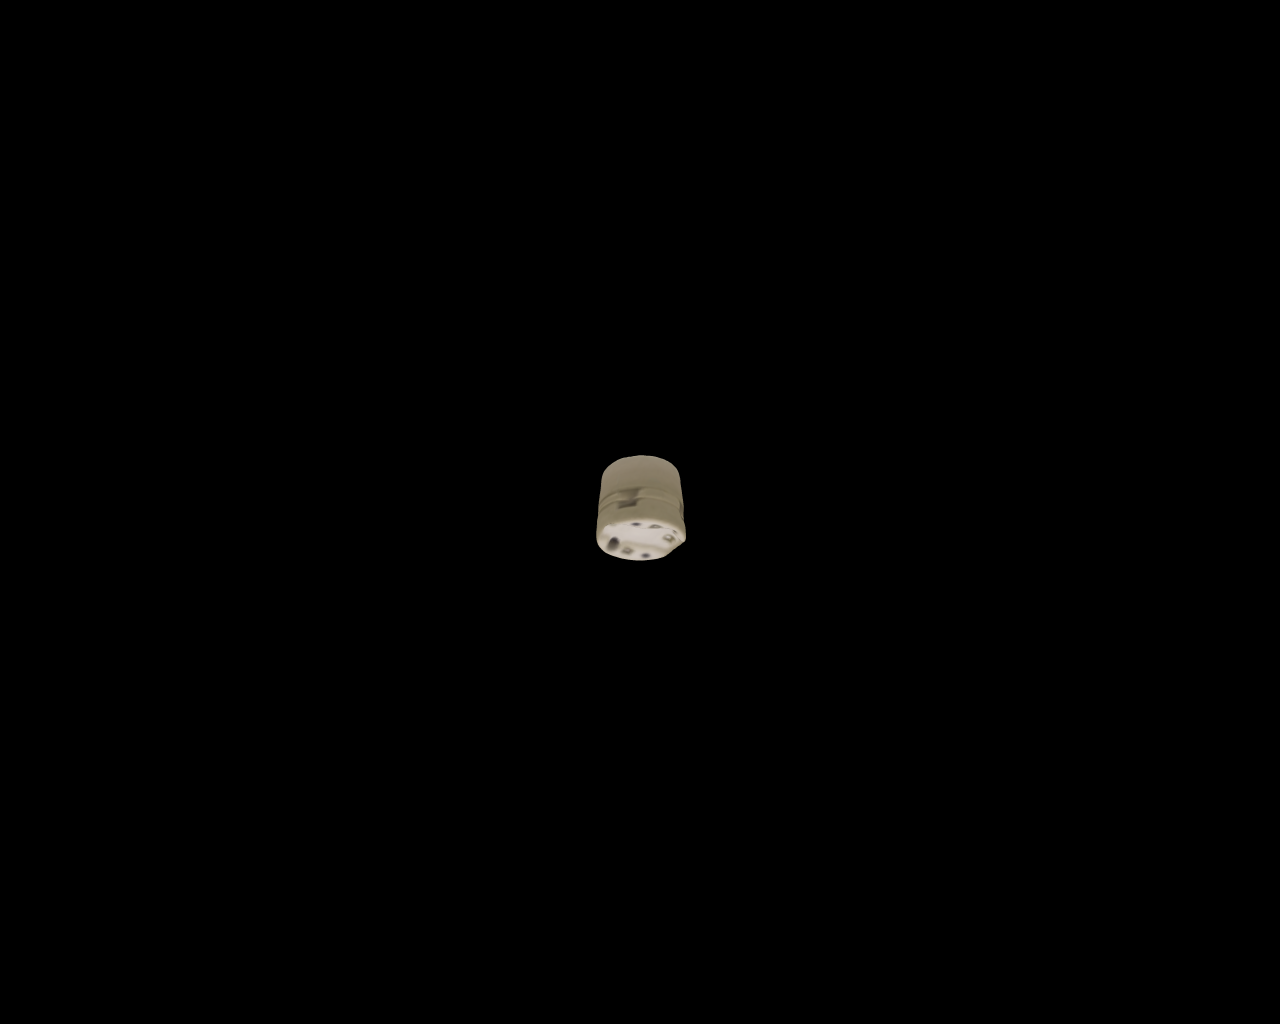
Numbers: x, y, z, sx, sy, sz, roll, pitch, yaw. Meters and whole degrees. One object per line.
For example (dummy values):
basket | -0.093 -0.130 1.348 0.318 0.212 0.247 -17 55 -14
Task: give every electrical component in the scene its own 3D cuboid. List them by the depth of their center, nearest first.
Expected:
electrical component | 0.001 -0.003 0.650 0.055 0.047 0.055 0 -31 0
